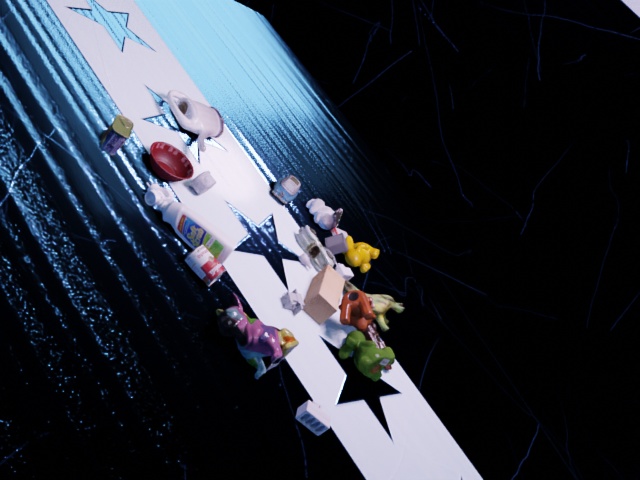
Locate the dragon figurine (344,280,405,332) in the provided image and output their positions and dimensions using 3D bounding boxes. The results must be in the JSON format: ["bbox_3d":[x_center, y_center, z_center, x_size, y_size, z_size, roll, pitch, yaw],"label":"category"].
[{"bbox_3d":[0.197,0.226,2.018,0.243,0.122,0.411,38,4,0],"label":"dragon figurine"}]

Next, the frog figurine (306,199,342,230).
[{"bbox_3d":[0.007,-0.113,2.255,0.160,0.120,0.140,15,29,16],"label":"frog figurine"}]

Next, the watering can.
[{"bbox_3d":[-0.453,-0.436,1.947,0.224,0.103,0.353,7,44,-56],"label":"watering can"}]
